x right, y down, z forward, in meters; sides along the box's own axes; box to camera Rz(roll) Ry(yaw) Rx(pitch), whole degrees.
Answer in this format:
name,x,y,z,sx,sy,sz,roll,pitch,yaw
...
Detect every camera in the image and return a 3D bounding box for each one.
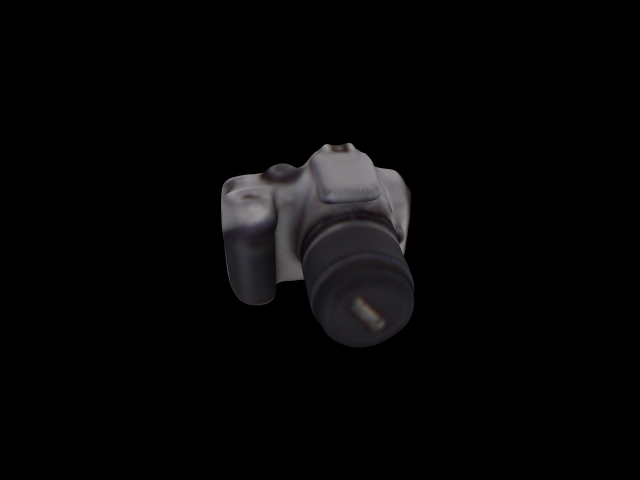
name,x,y,z,sx,sy,sz,roll,pitch,yaw
camera,0.004,0.001,0.400,0.143,0.101,0.136,-5,36,-7
